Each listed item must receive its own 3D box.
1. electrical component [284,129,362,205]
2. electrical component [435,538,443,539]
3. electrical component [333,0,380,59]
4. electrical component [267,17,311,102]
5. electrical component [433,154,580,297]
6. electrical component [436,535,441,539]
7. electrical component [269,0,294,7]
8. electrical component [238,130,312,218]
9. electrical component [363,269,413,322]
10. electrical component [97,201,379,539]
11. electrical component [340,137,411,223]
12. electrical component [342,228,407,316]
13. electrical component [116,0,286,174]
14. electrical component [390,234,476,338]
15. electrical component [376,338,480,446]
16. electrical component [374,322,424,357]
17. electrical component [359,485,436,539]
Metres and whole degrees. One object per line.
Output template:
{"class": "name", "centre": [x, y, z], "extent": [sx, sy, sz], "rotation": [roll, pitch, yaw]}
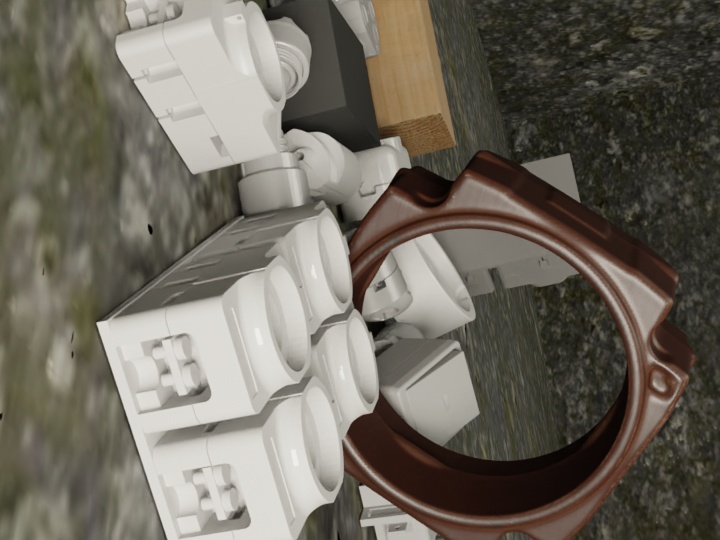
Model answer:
{"class": "electrical component", "centre": [-0.029, -0.070, 0.727], "extent": [0.081, 0.043, 0.043], "rotation": [16, 63, -76]}
{"class": "electrical component", "centre": [0.051, 0.244, 0.768], "extent": [0.065, 0.047, 0.076], "rotation": [-70, 146, -68]}
{"class": "electrical component", "centre": [-0.017, -0.210, 0.903], "extent": [0.080, 0.051, 0.080], "rotation": [-12, 90, -78]}
{"class": "electrical component", "centre": [-0.053, -0.126, 0.674], "extent": [0.062, 0.043, 0.043], "rotation": [-89, 162, -44]}
{"class": "electrical component", "centre": [0.126, -0.034, 1.056], "extent": [0.060, 0.186, 0.105], "rotation": [59, 22, -56]}
{"class": "electrical component", "centre": [0.070, 0.199, 0.829], "extent": [0.065, 0.077, 0.047], "rotation": [53, 28, -63]}
{"class": "electrical component", "centre": [-0.043, -0.194, 0.799], "extent": [0.046, 0.040, 0.040], "rotation": [55, 25, -73]}
{"class": "electrical component", "centre": [-0.051, -0.052, 0.618], "extent": [0.040, 0.040, 0.078], "rotation": [19, 60, -76]}
{"class": "electrical component", "centre": [0.012, 0.006, 0.840], "extent": [0.048, 0.048, 0.062], "rotation": [49, 24, -66]}
{"class": "electrical component", "centre": [-0.043, 0.039, 0.504], "extent": [0.186, 0.060, 0.105], "rotation": [-56, 133, -71]}
{"class": "electrical component", "centre": [0.013, -0.076, 0.898], "extent": [0.095, 0.054, 0.059], "rotation": [-33, 110, -77]}
{"class": "electrical component", "centre": [0.000, 0.000, 0.767], "extent": [0.055, 0.055, 0.047], "rotation": [-75, 146, -65]}
{"class": "electrical component", "centre": [-0.072, -0.098, 0.528], "extent": [0.089, 0.056, 0.050], "rotation": [63, 19, -49]}
{"class": "electrical component", "centre": [0.043, 0.011, 0.913], "extent": [0.108, 0.060, 0.108], "rotation": [52, 15, -20]}
{"class": "electrical component", "centre": [0.034, 0.094, 0.752], "extent": [0.096, 0.061, 0.061], "rotation": [-33, 114, -46]}
{"class": "electrical component", "centre": [0.025, 0.069, 0.835], "extent": [0.081, 0.043, 0.043], "rotation": [-37, 114, -76]}
{"class": "electrical component", "centre": [0.029, 0.168, 0.760], "extent": [0.081, 0.042, 0.063], "rotation": [-59, 137, -72]}
